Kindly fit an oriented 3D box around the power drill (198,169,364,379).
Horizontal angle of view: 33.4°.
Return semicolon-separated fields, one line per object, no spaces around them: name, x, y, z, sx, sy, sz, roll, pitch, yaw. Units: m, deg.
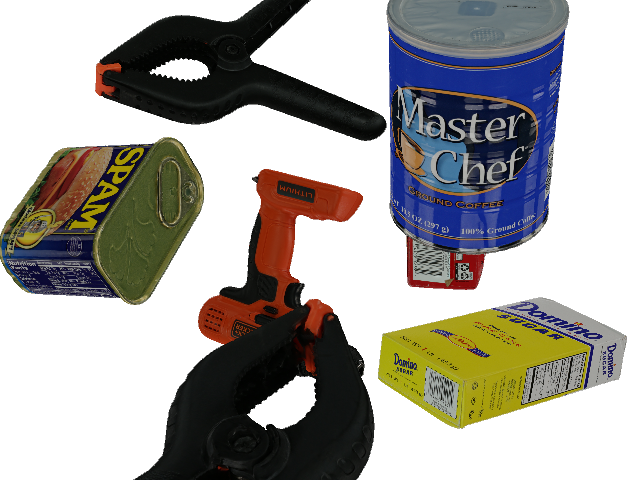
power drill;-0.021;0.034;1.037;0.185;0.187;0.057;17;1;27

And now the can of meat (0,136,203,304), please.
can of meat;-0.131;-0.013;0.636;0.084;0.102;0.057;1;-43;31

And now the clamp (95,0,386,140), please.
clamp;-0.060;-0.125;0.798;0.209;0.165;0.036;-16;-27;-21

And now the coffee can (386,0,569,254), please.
coffee can;0.092;-0.078;0.646;0.103;0.140;0.103;-2;37;2

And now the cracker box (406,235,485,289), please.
cracker box;0.132;-0.074;1.001;0.072;0.164;0.213;4;27;15

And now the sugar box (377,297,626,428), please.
sugar box;0.141;0.089;0.820;0.175;0.048;0.093;-12;26;-34

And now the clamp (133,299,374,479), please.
clamp;-0.020;0.091;0.386;0.120;0.039;0.171;24;49;17
